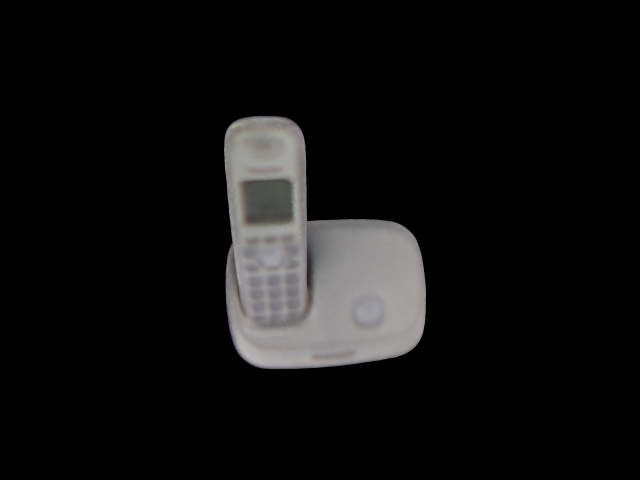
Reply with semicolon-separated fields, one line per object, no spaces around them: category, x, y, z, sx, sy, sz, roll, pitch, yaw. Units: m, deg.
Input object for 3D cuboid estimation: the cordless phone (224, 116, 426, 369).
cordless phone;0.004;0.001;0.400;0.147;0.185;0.094;-5;40;-6
